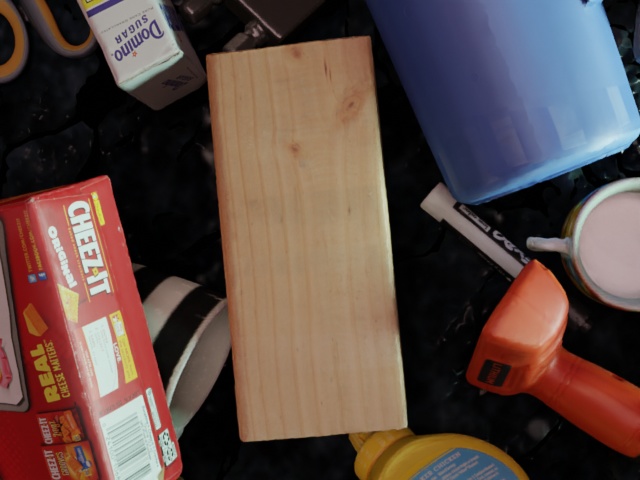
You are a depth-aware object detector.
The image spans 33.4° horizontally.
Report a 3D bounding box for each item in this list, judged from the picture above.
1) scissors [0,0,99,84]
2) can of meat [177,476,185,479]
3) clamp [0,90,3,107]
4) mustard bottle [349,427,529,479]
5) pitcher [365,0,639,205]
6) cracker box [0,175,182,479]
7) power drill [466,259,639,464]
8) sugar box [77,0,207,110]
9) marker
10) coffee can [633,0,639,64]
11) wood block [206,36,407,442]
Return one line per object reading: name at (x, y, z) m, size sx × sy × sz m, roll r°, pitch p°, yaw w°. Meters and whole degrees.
scissors at (-0.215, -0.181, 0.659) m, size 0.096 × 0.016 × 0.202 m, roll -41°, pitch 85°, yaw 3°
can of meat at (-0.122, 0.167, 0.623) m, size 0.102 × 0.057 × 0.084 m, roll 36°, pitch 90°, yaw 5°
clamp at (-0.232, 0.001, 0.646) m, size 0.171 × 0.039 × 0.120 m, roll -36°, pitch 81°, yaw 10°
mustard bottle at (0.079, 0.159, 0.569) m, size 0.096 × 0.058 × 0.192 m, roll -35°, pitch 49°, yaw -16°
pitcher at (0.089, -0.150, 0.569) m, size 0.145 × 0.149 × 0.243 m, roll -21°, pitch 90°, yaw -5°
cracker box at (-0.191, 0.067, 0.570) m, size 0.214 × 0.072 × 0.164 m, roll -10°, pitch 98°, yaw 28°
power drill at (0.169, 0.088, 0.542) m, size 0.188 × 0.184 × 0.057 m, roll 35°, pitch 72°, yaw 13°
sugar box at (-0.124, -0.166, 0.612) m, size 0.048 × 0.093 × 0.176 m, roll -29°, pitch 87°, yaw 3°
marker at (0.110, 0.012, 0.621) m, size 0.121 × 0.020 × 0.020 m, roll 41°, pitch 93°, yaw 5°
coffee can at (0.251, -0.133, 0.569) m, size 0.140 × 0.103 × 0.103 m, roll 11°, pitch 90°, yaw 5°
wood block at (-0.005, 0.001, 0.598) m, size 0.090 × 0.091 × 0.206 m, roll -6°, pitch 88°, yaw 5°
